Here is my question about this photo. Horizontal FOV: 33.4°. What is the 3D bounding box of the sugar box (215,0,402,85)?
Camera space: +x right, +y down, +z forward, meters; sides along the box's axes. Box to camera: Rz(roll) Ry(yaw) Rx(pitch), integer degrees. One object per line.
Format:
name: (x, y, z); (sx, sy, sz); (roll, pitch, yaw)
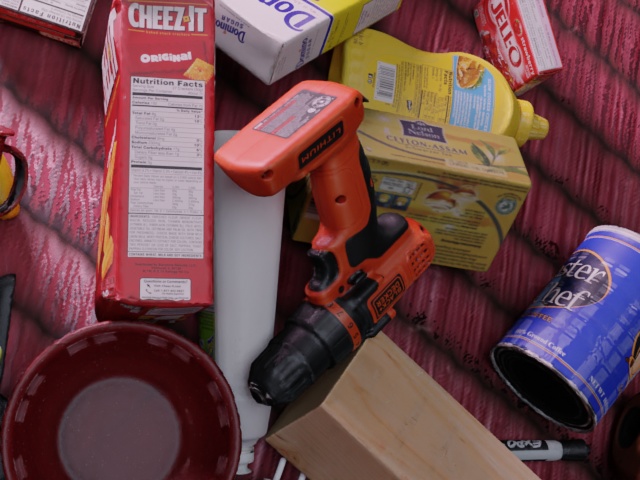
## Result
sugar box: (-0.015, -0.192, 0.832); (0.093, 0.048, 0.175); (38, 45, 15)

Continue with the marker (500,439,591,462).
marker: (0.169, 0.175, 0.885); (0.121, 0.020, 0.020); (3, 80, -16)

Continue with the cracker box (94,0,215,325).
cracker box: (-0.121, -0.051, 0.759); (0.072, 0.164, 0.214); (1, 82, -15)

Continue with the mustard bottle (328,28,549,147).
mustard bottle: (0.102, -0.111, 0.891); (0.191, 0.058, 0.096); (10, 76, -15)

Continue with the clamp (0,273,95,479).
clamp: (-0.220, 0.123, 0.769); (0.120, 0.039, 0.171); (30, 77, -5)

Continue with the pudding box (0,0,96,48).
pudding box: (-0.212, -0.216, 0.826); (0.090, 0.039, 0.113); (17, 78, -15)

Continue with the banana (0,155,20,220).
banana: (-0.300, -0.087, 0.783); (0.197, 0.037, 0.070); (27, 98, -9)

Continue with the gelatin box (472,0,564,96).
gelatin box: (0.168, -0.174, 0.912); (0.030, 0.073, 0.089); (-15, 86, -18)

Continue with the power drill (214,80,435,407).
power drill: (-0.005, 0.001, 0.733); (0.184, 0.057, 0.187); (-45, 133, -28)

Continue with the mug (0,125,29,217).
mug: (-0.255, -0.044, 0.734); (0.117, 0.093, 0.081); (5, 101, -50)

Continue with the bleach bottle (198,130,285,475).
bleach bottle: (-0.064, 0.047, 0.806); (0.068, 0.103, 0.251); (2, 89, -14)

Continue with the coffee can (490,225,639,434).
coffee can: (0.222, 0.072, 0.873); (0.103, 0.103, 0.140); (46, 72, -5)

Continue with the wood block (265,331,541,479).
wood block: (0.074, 0.176, 0.808); (0.206, 0.091, 0.090); (43, 51, -6)

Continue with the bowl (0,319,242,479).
bowl: (-0.138, 0.138, 0.743); (0.162, 0.055, 0.162); (2, 80, -13)
